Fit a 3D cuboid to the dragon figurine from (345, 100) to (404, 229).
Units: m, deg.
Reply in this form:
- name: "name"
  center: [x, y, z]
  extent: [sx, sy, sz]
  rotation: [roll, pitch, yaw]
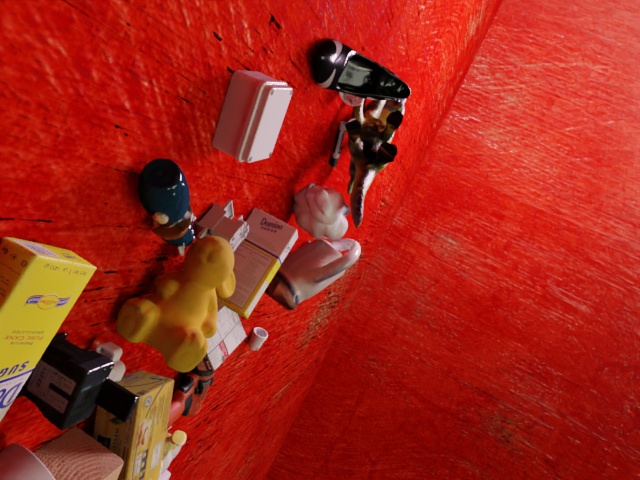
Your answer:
- name: "dragon figurine"
  center: [0.102, -0.183, 1.198]
  extent: [0.122, 0.417, 0.239]
  rotation: [14, -20, 2]

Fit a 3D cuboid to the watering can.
- name: "watering can"
  center: [-0.034, 0.064, 1.198]
  extent: [0.226, 0.103, 0.347]
  rotation: [-32, 11, -18]

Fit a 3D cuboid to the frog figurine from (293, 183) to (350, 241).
- name: "frog figurine"
  center: [0.003, -0.055, 1.100]
  extent: [0.122, 0.136, 0.161]
  rotation: [-36, 9, 7]
